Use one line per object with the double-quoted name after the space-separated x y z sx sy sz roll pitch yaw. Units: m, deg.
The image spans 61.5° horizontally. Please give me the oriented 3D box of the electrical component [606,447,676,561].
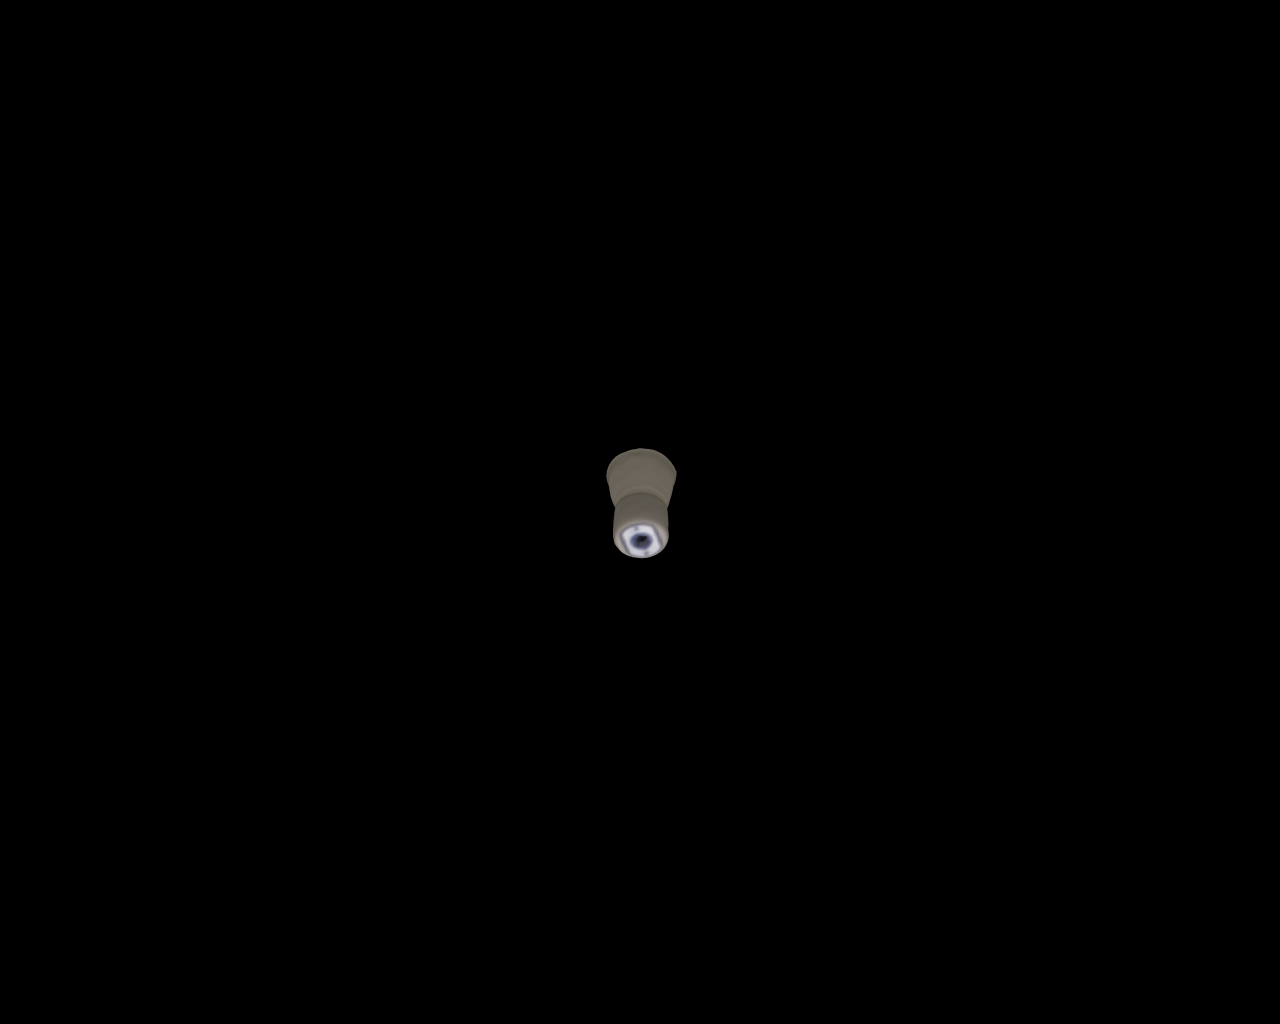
0.001 -0.003 0.650 0.044 0.044 0.065 0 41 0 "electrical component"
